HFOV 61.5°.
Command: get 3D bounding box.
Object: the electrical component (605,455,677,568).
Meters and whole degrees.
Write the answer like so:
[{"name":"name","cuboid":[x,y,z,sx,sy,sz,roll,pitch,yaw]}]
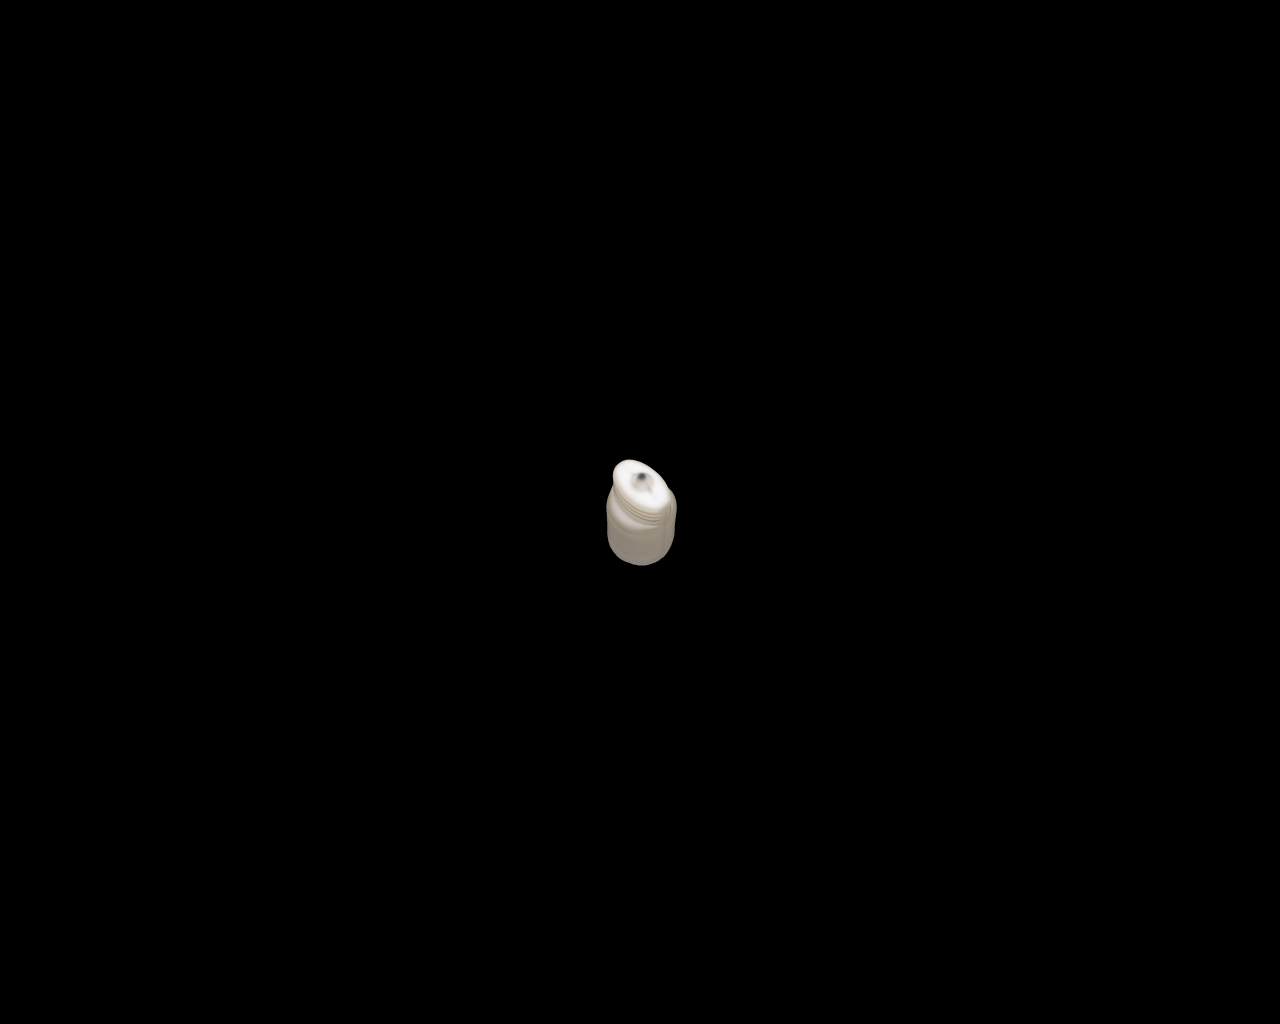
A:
[{"name":"electrical component","cuboid":[0.001,-0.003,0.650,0.043,0.043,0.080,0,-28,0]}]
